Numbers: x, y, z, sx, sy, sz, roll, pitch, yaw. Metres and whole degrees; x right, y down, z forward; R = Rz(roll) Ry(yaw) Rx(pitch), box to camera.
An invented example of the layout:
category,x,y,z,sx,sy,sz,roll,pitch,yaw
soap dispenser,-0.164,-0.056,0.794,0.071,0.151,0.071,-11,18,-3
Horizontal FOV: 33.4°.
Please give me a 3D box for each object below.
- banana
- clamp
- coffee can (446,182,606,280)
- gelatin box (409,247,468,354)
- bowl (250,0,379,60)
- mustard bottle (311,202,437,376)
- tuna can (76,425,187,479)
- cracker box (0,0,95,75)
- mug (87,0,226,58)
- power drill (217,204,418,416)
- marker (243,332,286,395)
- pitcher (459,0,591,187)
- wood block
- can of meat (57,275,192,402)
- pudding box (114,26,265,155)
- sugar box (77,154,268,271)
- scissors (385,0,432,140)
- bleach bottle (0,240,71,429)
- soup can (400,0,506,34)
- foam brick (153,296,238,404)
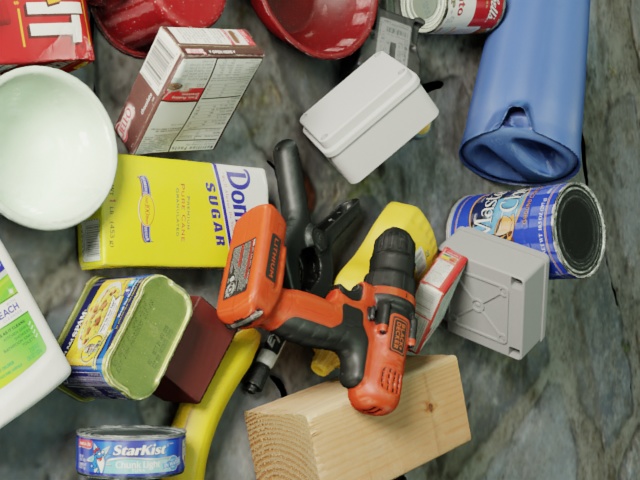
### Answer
category,x,y,z,sx,sy,sz,roll,pitch,yaw
banana,-0.099,0.162,0.920,0.069,0.037,0.197,39,60,-56
clamp,-0.007,0.001,1.005,0.120,0.039,0.171,26,59,-38
coffee can,0.223,-0.005,1.163,0.102,0.141,0.103,6,81,-44
gelatin box,0.112,0.062,1.080,0.073,0.030,0.089,-46,160,-50
bowl,-0.018,-0.247,1.019,0.161,0.055,0.162,5,82,-43
mustard bottle,0.048,0.058,1.046,0.191,0.058,0.096,-53,144,-32
tuna can,-0.148,0.165,0.836,0.085,0.086,0.034,5,84,-43
cracker box,-0.276,-0.199,0.760,0.213,0.072,0.164,-11,93,-44
mug,-0.141,-0.205,0.881,0.117,0.082,0.093,-5,90,-43
power drill,0.008,0.041,0.932,0.187,0.057,0.184,28,55,-28
marker,-0.039,0.090,0.991,0.020,0.020,0.121,45,58,-31
pitcher,0.243,-0.187,1.223,0.144,0.149,0.242,22,67,-24
wood block,0.040,0.178,1.010,0.205,0.090,0.091,-14,94,-43
can of meat,-0.156,0.076,0.838,0.057,0.084,0.102,40,60,-33
pudding box,-0.109,-0.123,0.888,0.089,0.114,0.039,-10,56,-44
sugar box,-0.120,-0.021,0.907,0.175,0.048,0.093,1,86,-42
scissors,0.091,-0.194,1.142,0.096,0.016,0.202,20,73,-37
bleach bottle,-0.276,0.012,0.748,0.102,0.068,0.251,-38,109,-39
soup can,0.145,-0.260,1.166,0.102,0.069,0.068,-11,94,-43
foam brick,-0.116,0.092,0.895,0.051,0.053,0.078,46,57,-33
